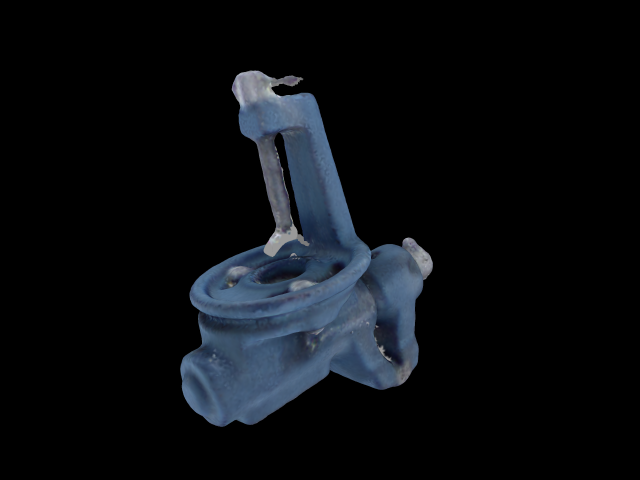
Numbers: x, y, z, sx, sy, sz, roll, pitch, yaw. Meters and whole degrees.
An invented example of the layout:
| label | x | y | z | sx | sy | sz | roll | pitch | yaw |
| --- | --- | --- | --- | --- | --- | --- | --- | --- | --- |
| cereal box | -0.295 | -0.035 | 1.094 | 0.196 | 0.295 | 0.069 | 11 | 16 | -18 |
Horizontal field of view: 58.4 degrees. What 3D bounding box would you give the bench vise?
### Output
| label | x | y | z | sx | sy | sz | roll | pitch | yaw |
| --- | --- | --- | --- | --- | --- | --- | --- | --- | --- |
| bench vise | -0.006 | 0.001 | 0.406 | 0.121 | 0.220 | 0.208 | 4 | 7 | 32 |
